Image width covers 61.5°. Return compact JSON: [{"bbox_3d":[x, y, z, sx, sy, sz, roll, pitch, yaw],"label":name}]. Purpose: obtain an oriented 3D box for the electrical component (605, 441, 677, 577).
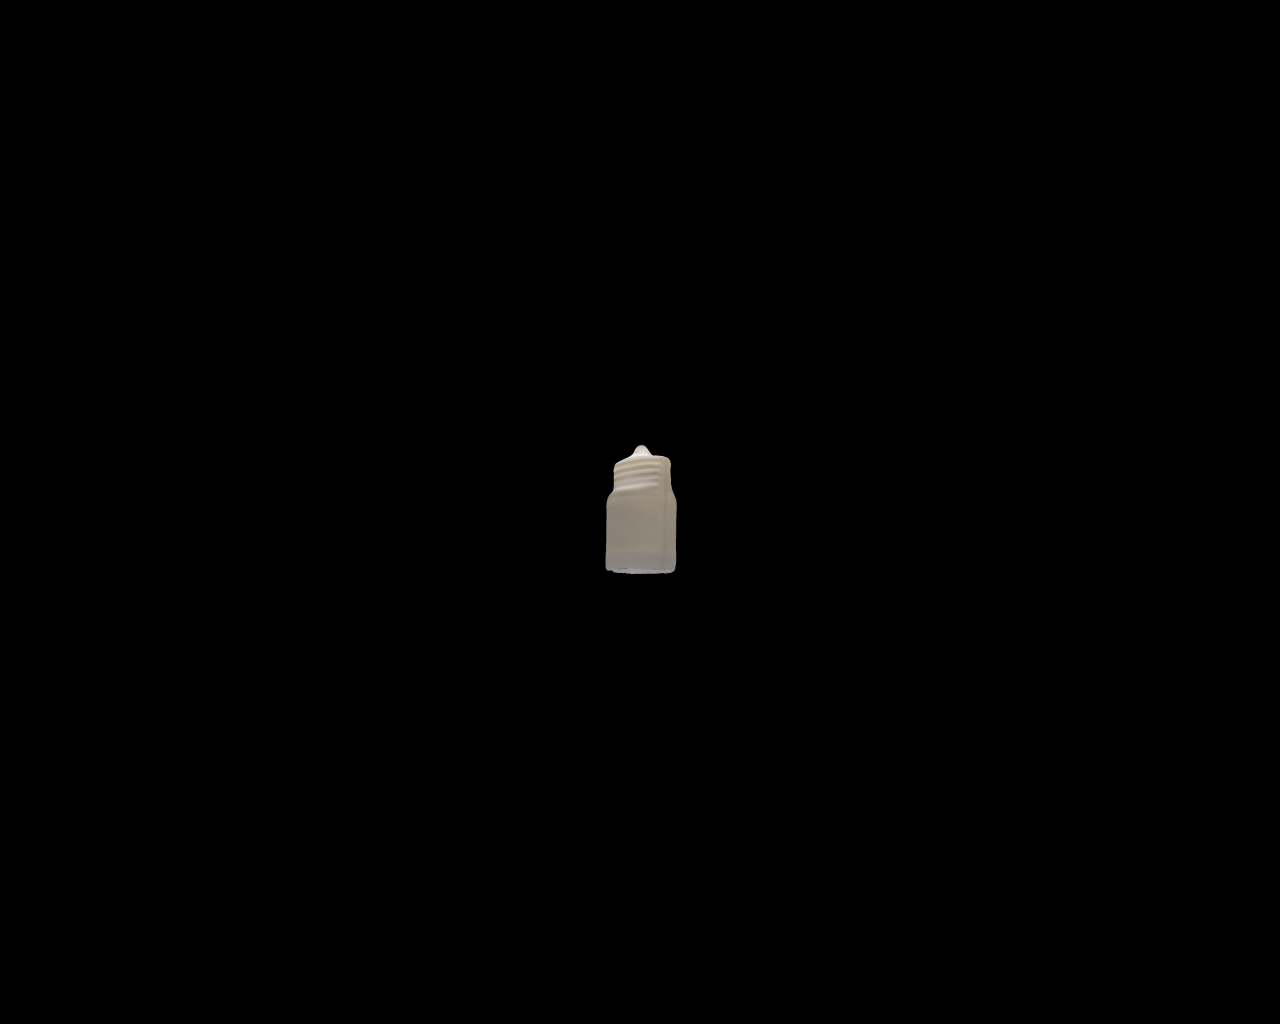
[{"bbox_3d":[0.001,-0.003,0.650,0.043,0.081,0.043,0,-8,0],"label":"electrical component"}]
